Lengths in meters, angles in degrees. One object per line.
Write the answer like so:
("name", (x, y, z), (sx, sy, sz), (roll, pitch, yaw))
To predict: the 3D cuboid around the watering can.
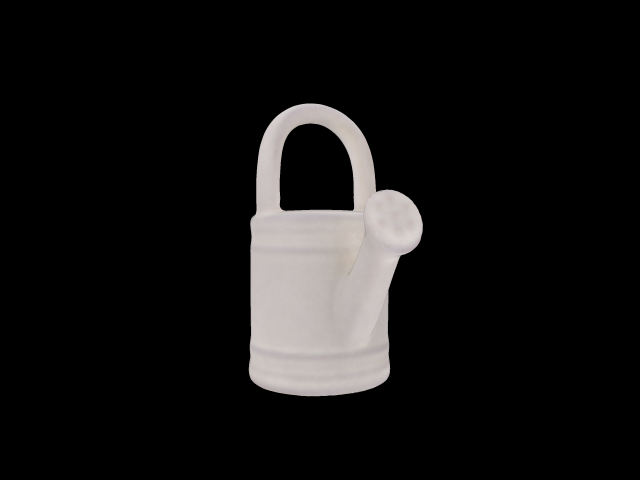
("watering can", (0.006, 0.001, 0.401), (0.172, 0.194, 0.101), (1, 2, 39))
